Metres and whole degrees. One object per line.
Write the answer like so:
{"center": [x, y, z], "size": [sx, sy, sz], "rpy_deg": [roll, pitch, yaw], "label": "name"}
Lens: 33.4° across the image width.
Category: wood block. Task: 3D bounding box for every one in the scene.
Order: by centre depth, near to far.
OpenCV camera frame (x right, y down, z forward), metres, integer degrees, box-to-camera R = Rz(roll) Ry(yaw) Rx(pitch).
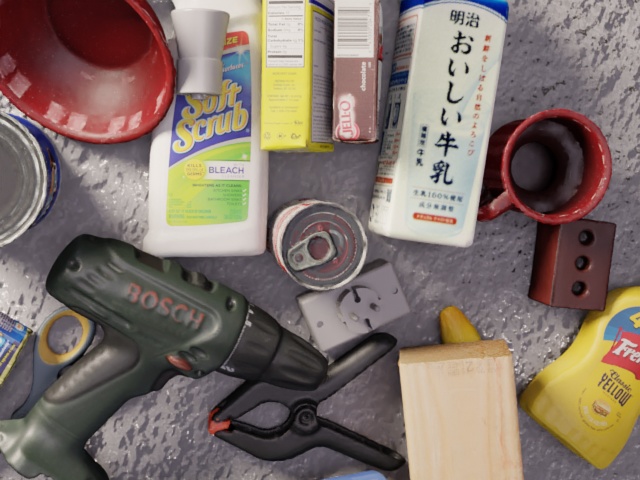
{"center": [0.118, 0.191, 0.864], "size": [0.090, 0.091, 0.206], "rpy_deg": [-5, 93, 5], "label": "wood block"}

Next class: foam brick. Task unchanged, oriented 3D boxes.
{"center": [0.218, 0.018, 0.922], "size": [0.053, 0.051, 0.078], "rpy_deg": [5, 93, -10], "label": "foam brick"}

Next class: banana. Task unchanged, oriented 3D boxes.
{"center": [0.120, 0.158, 0.925], "size": [0.069, 0.037, 0.198], "rpy_deg": [11, 93, -13], "label": "banana"}

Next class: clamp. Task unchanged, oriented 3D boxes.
{"center": [-0.008, 0.135, 0.900], "size": [0.171, 0.039, 0.120], "rpy_deg": [3, 92, -10], "label": "clamp"}

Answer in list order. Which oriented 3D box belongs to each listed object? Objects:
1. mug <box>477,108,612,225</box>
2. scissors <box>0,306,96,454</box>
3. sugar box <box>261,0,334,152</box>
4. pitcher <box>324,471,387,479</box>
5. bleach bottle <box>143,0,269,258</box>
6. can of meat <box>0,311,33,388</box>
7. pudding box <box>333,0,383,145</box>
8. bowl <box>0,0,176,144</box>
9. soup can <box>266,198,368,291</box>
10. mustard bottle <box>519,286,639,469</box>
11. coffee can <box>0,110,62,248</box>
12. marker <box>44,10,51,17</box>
{"center": [0.175, -0.054, 0.894], "size": [0.117, 0.081, 0.093], "rpy_deg": [-40, 100, -5], "label": "mug"}
{"center": [-0.245, 0.126, 0.871], "size": [0.201, 0.016, 0.096], "rpy_deg": [-27, 97, -6], "label": "scissors"}
{"center": [-0.016, -0.158, 0.845], "size": [0.048, 0.093, 0.176], "rpy_deg": [-1, 93, 13], "label": "sugar box"}
{"center": [-0.051, 0.259, 0.854], "size": [0.242, 0.149, 0.145], "rpy_deg": [-12, 93, -12], "label": "pitcher"}
{"center": [-0.093, -0.113, 0.855], "size": [0.102, 0.068, 0.251], "rpy_deg": [-1, 92, -6], "label": "bleach bottle"}
{"center": [-0.288, 0.093, 0.841], "size": [0.084, 0.057, 0.102], "rpy_deg": [32, 90, -13], "label": "can of meat"}
{"center": [0.030, -0.133, 0.856], "size": [0.039, 0.090, 0.113], "rpy_deg": [3, 94, 4], "label": "pudding box"}
{"center": [-0.178, -0.153, 0.814], "size": [0.162, 0.055, 0.162], "rpy_deg": [10, 135, 10], "label": "bowl"}
{"center": [-0.006, 0.001, 0.857], "size": [0.068, 0.102, 0.068], "rpy_deg": [-1, 95, -10], "label": "soup can"}
{"center": [0.268, 0.099, 0.934], "size": [0.096, 0.058, 0.191], "rpy_deg": [40, 87, -11], "label": "mustard bottle"}
{"center": [-0.249, -0.047, 0.793], "size": [0.102, 0.140, 0.103], "rpy_deg": [-1, 95, -10], "label": "coffee can"}
{"center": [-0.214, -0.185, 0.848], "size": [0.121, 0.020, 0.020], "rpy_deg": [19, 91, -11], "label": "marker"}
